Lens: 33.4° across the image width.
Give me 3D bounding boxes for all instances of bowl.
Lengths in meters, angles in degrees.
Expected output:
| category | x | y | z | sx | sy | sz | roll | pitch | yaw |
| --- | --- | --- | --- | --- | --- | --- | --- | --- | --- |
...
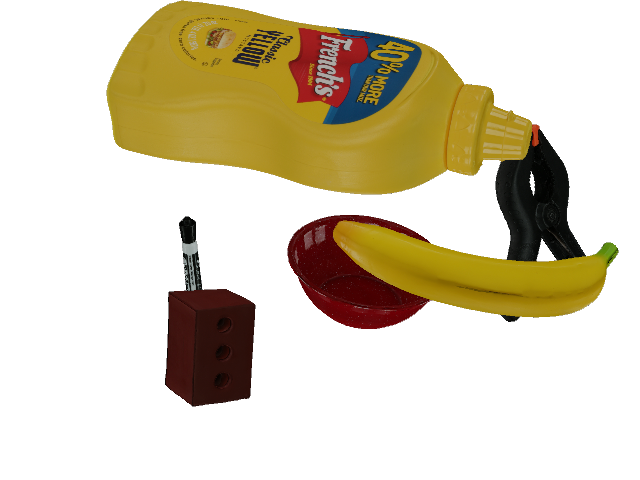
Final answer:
| category | x | y | z | sx | sy | sz | roll | pitch | yaw |
| --- | --- | --- | --- | --- | --- | --- | --- | --- | --- |
| bowl | 0.044 | 0.040 | 1.075 | 0.162 | 0.055 | 0.162 | 6 | 34 | -4 |

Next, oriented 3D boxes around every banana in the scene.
| category | x | y | z | sx | sy | sz | roll | pitch | yaw |
| --- | --- | --- | --- | --- | --- | --- | --- | --- | --- |
| banana | 0.106 | 0.021 | 0.716 | 0.198 | 0.037 | 0.069 | 6 | 26 | -1 |

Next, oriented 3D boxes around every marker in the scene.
| category | x | y | z | sx | sy | sz | roll | pitch | yaw |
| --- | --- | --- | --- | --- | --- | --- | --- | --- | --- |
| marker | -0.145 | 0.027 | 1.203 | 0.020 | 0.121 | 0.020 | -1 | 32 | 1 |

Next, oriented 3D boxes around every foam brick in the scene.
| category | x | y | z | sx | sy | sz | roll | pitch | yaw |
| --- | --- | --- | --- | --- | --- | --- | --- | --- | --- |
| foam brick | -0.086 | 0.081 | 0.827 | 0.052 | 0.078 | 0.051 | -4 | 13 | -31 |

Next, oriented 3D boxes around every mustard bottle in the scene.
| category | x | y | z | sx | sy | sz | roll | pitch | yaw |
| --- | --- | --- | --- | --- | --- | --- | --- | --- | --- |
| mustard bottle | 0.003 | -0.065 | 0.505 | 0.192 | 0.058 | 0.096 | 13 | 42 | 16 |

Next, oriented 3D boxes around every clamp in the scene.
| category | x | y | z | sx | sy | sz | roll | pitch | yaw |
| --- | --- | --- | --- | --- | --- | --- | --- | --- | --- |
| clamp | 0.187 | -0.013 | 0.945 | 0.120 | 0.171 | 0.039 | -26 | 11 | -39 |
